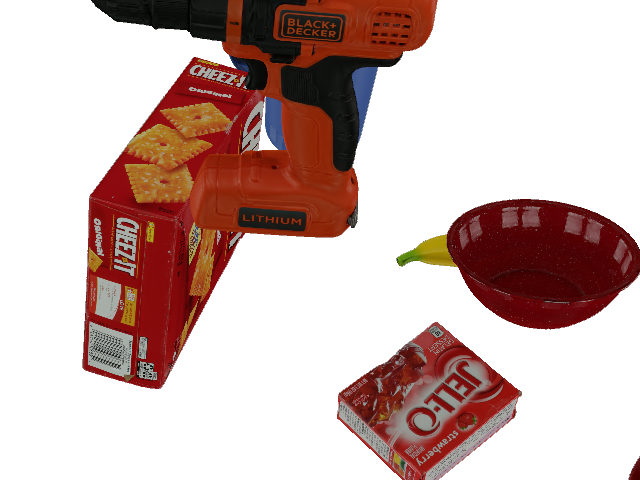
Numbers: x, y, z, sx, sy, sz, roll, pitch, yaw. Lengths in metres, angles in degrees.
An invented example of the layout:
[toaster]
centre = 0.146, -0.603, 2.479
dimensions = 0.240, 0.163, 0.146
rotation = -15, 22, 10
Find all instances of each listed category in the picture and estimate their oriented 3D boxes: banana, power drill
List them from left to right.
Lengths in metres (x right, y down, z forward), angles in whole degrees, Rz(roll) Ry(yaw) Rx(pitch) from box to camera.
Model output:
[power drill]
centre = -0.037, -0.084, 0.614
dimensions = 0.184, 0.057, 0.188
rotation = 5, -41, -3
[banana]
centre = 0.182, 0.026, 1.106
dimensions = 0.198, 0.037, 0.069
rotation = 11, 48, 26

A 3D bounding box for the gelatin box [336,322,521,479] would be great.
[gelatin box]
centre = 0.066, 0.100, 0.651
dimensions = 0.089, 0.030, 0.073
rotation = -32, 56, -27

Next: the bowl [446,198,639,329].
[bowl]
centre = 0.185, 0.027, 0.904
dimensions = 0.162, 0.055, 0.162
rotation = 1, 32, -1

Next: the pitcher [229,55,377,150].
[pitcher]
centre = -0.007, -0.200, 1.101
dimensions = 0.149, 0.243, 0.144
rotation = 31, 51, 19

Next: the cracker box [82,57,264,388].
[cracker box]
centre = -0.107, -0.017, 0.818
dimensions = 0.072, 0.164, 0.213
rotation = 16, 37, 6

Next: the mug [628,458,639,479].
[mug]
centre = 0.153, 0.121, 0.349
dimensions = 0.117, 0.081, 0.093
rotation = 5, 38, 8
